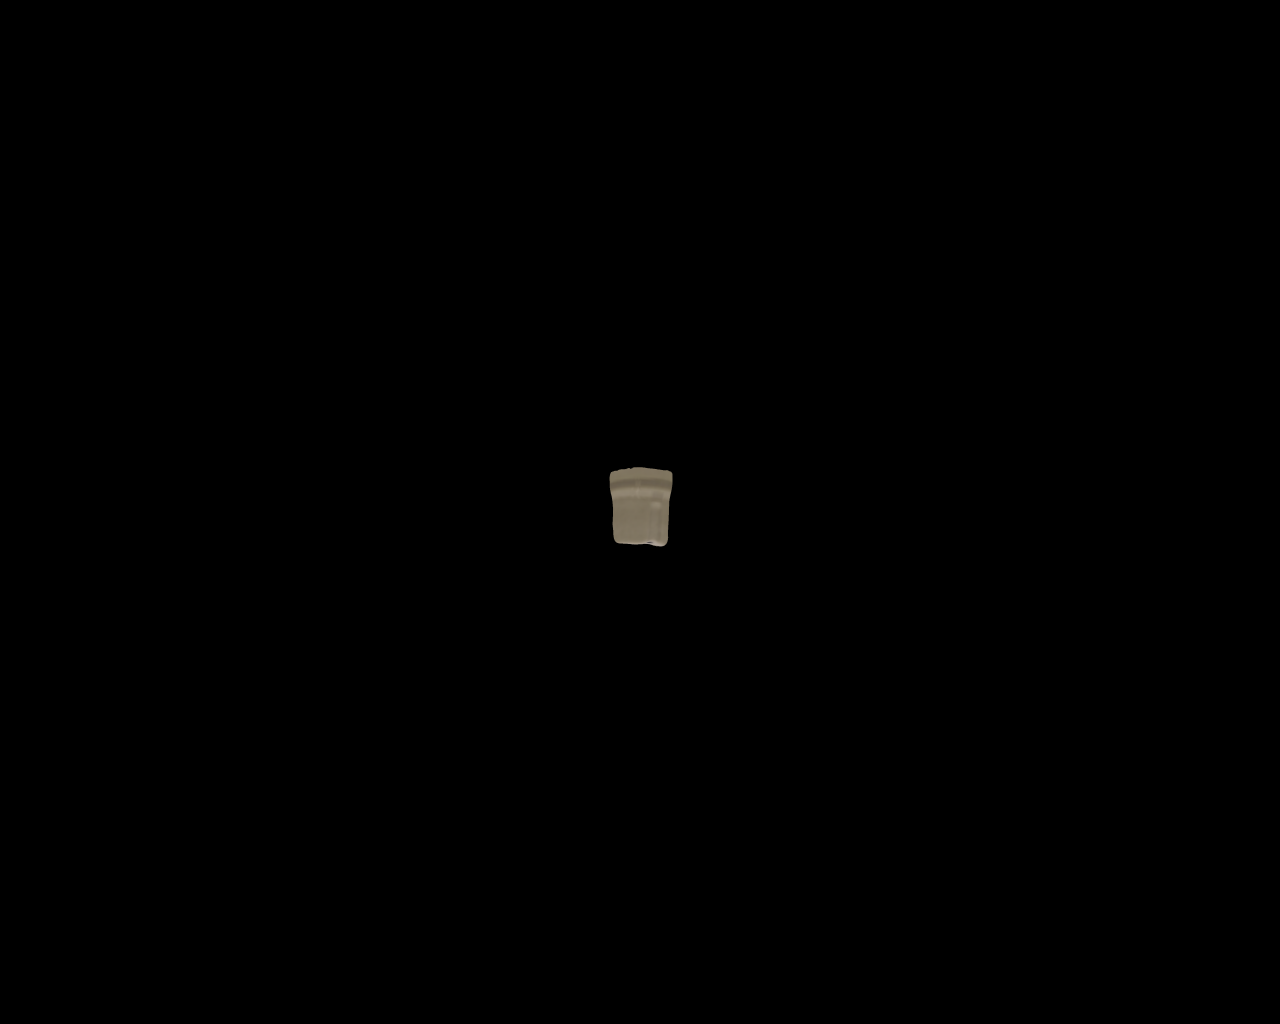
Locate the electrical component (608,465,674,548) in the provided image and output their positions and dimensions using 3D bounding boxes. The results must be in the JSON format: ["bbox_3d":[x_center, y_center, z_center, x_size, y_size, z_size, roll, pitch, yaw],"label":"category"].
[{"bbox_3d":[0.001,-0.003,0.650,0.040,0.046,0.040,0,-7,0],"label":"electrical component"}]
